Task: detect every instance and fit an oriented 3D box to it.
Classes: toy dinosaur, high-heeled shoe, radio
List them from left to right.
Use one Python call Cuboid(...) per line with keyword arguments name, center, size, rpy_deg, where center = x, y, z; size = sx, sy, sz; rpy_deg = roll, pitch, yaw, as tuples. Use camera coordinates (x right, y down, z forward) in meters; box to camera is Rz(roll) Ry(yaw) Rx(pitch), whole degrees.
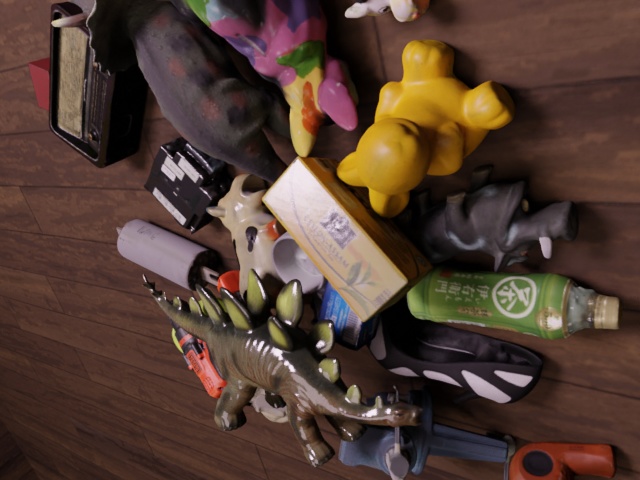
Cuboid(name="radio", center=(-0.338, -0.228, 0.816), size=(0.131, 0.073, 0.229), rpy_deg=(39, 135, 10))
Cuboid(name="toy dinosaur", center=(-0.134, -0.174, 0.616), size=(0.404, 0.192, 0.131), rpy_deg=(52, 137, -2))
Cuboid(name="toy dinosaur", center=(-0.083, 0.140, 0.687), size=(0.472, 0.105, 0.198), rpy_deg=(7, 109, 37))
Cuboid(name="high-heeled shoe", center=(0.151, 0.119, 0.680), size=(0.249, 0.086, 0.145), rpy_deg=(42, 132, 1))

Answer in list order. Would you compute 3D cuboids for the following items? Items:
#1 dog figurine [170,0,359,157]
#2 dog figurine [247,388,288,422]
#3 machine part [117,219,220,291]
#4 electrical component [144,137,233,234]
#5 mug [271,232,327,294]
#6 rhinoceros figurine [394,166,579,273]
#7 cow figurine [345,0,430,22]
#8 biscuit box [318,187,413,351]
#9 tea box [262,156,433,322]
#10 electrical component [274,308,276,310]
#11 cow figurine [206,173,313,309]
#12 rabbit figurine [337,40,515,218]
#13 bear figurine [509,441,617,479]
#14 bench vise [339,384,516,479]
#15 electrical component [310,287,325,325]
Cuboid(name="dog figurine", center=(-0.044, -0.196, 0.551), size=(0.108, 0.191, 0.219), rpy_deg=(-25, 87, 38))
Cuboid(name="dog figurine", center=(-0.099, 0.275, 0.961), size=(0.172, 0.121, 0.190), rpy_deg=(56, 145, 19))
Cuboid(name="machine part", center=(-0.266, 0.024, 0.930), size=(0.243, 0.079, 0.079), rpy_deg=(23, 130, 25))
Cuboid(name="electrical component", center=(-0.196, -0.089, 0.815), size=(0.115, 0.058, 0.134), rpy_deg=(46, 135, 0))
Cuboid(name="mug", center=(-0.001, -0.002, 0.691), size=(0.081, 0.107, 0.109), rpy_deg=(15, 124, 30))
Cuboid(name="rhinoceros figurine", center=(0.171, -0.014, 0.575), size=(0.190, 0.073, 0.112), rpy_deg=(-12, 110, 42))
Cuboid(name="cow figurine", center=(0.031, -0.270, 0.511), size=(0.098, 0.068, 0.167), rpy_deg=(-22, 101, 50))
Cuboid(name="biscuit box", center=(0.053, 0.028, 0.652), size=(0.059, 0.063, 0.202), rpy_deg=(19, 106, 25))
Cuboid(name="tea box", center=(0.031, -0.006, 0.569), size=(0.068, 0.098, 0.170), rpy_deg=(-45, 74, 24))
Cuboid(name="electrical component", center=(-0.060, 0.066, 0.812), size=(0.102, 0.078, 0.045), rpy_deg=(17, 173, 33))
Cuboid(name="cow figurine", center=(-0.088, 0.002, 0.759), size=(0.127, 0.085, 0.194), rpy_deg=(-9, 90, 32))
Cuboid(name="rabbit figurine", center=(0.081, -0.097, 0.519), size=(0.122, 0.173, 0.162), rpy_deg=(44, 131, -2))
Cuboid(name="bear figurine", center=(0.310, 0.357, 0.691), size=(0.132, 0.120, 0.195), rpy_deg=(-2, 119, 34))
Cuboid(name="bench vise", center=(0.149, 0.265, 0.723), size=(0.241, 0.129, 0.223), rpy_deg=(10, 169, 2))
Cuboid(name="electrical component", center=(0.019, 0.072, 0.768), size=(0.075, 0.048, 0.119), rpy_deg=(13, 127, 30))
